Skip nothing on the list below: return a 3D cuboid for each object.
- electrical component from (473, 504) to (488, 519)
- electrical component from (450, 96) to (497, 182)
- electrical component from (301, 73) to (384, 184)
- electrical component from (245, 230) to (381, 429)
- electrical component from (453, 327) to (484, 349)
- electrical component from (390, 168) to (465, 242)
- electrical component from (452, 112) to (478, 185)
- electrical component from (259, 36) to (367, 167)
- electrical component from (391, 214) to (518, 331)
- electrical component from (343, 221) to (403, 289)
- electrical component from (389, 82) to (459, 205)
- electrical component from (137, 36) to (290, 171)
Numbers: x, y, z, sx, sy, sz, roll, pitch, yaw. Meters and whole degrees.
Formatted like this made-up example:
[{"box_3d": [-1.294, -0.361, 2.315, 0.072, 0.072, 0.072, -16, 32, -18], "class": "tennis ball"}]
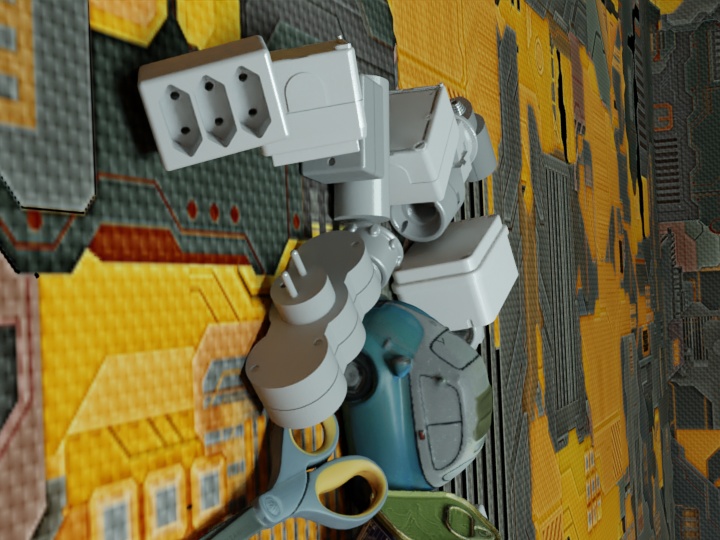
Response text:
[{"box_3d": [0.086, 0.250, 0.916, 0.065, 0.047, 0.076, -56, 132, -56], "class": "electrical component"}, {"box_3d": [0.099, -0.127, 1.013, 0.081, 0.043, 0.043, 65, 31, -42], "class": "electrical component"}, {"box_3d": [-0.019, -0.097, 0.715, 0.077, 0.047, 0.065, 13, 75, -67], "class": "electrical component"}, {"box_3d": [-0.032, 0.022, 0.661, 0.138, 0.052, 0.073, -70, 148, -44], "class": "electrical component"}, {"box_3d": [0.087, 0.048, 0.959, 0.055, 0.048, 0.066, -46, 129, -70], "class": "electrical component"}, {"box_3d": [0.053, -0.056, 0.879, 0.047, 0.055, 0.055, -58, 140, -48], "class": "electrical component"}, {"box_3d": [0.068, -0.100, 0.916, 0.057, 0.058, 0.078, -57, 138, -52], "class": "electrical component"}, {"box_3d": [-0.033, -0.101, 0.637, 0.096, 0.062, 0.061, -108, -173, -74], "class": "electrical component"}, {"box_3d": [0.080, 0.002, 0.899, 0.113, 0.078, 0.057, -49, 125, -59], "class": "electrical component"}, {"box_3d": [0.000, 0.000, 0.755, 0.062, 0.048, 0.048, -64, 145, -38], "class": "electrical component"}, {"box_3d": [0.039, -0.099, 0.838, 0.061, 0.062, 0.096, 66, 30, -42], "class": "electrical component"}, {"box_3d": [-0.077, -0.092, 0.560, 0.076, 0.066, 0.047, -114, -171, -65], "class": "electrical component"}]
